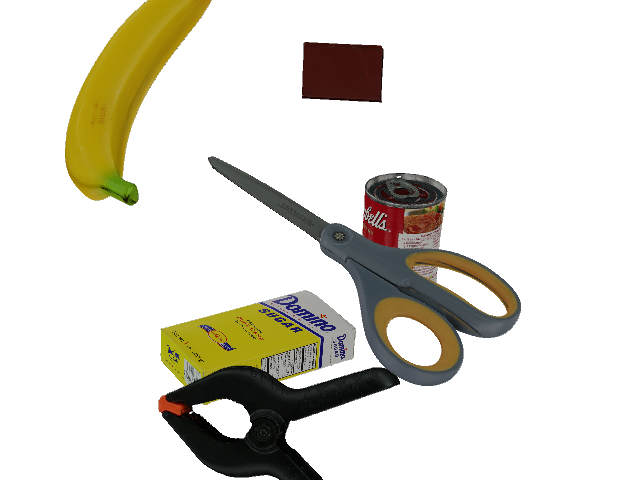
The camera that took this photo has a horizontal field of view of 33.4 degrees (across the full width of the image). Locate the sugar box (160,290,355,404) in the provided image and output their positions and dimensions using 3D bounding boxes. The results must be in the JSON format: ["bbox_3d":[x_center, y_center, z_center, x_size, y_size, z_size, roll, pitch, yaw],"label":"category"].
[{"bbox_3d":[-0.062,0.103,1.073,0.175,0.048,0.093,-16,33,-30],"label":"sugar box"}]

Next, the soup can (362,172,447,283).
[{"bbox_3d":[0.069,0.002,0.898,0.068,0.102,0.068,2,26,-1],"label":"soup can"}]

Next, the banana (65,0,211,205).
[{"bbox_3d":[-0.115,-0.092,0.656,0.070,0.197,0.037,-1,-37,17],"label":"banana"}]

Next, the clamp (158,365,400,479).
[{"bbox_3d":[-0.032,0.144,0.755,0.172,0.120,0.039,3,-9,15],"label":"clamp"}]

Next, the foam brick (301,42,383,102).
[{"bbox_3d":[0.021,-0.162,1.023,0.078,0.051,0.053,3,14,1],"label":"foam brick"}]

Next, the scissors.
[{"bbox_3d":[0.010,0.017,0.589,0.202,0.096,0.016,21,-40,10],"label":"scissors"}]
